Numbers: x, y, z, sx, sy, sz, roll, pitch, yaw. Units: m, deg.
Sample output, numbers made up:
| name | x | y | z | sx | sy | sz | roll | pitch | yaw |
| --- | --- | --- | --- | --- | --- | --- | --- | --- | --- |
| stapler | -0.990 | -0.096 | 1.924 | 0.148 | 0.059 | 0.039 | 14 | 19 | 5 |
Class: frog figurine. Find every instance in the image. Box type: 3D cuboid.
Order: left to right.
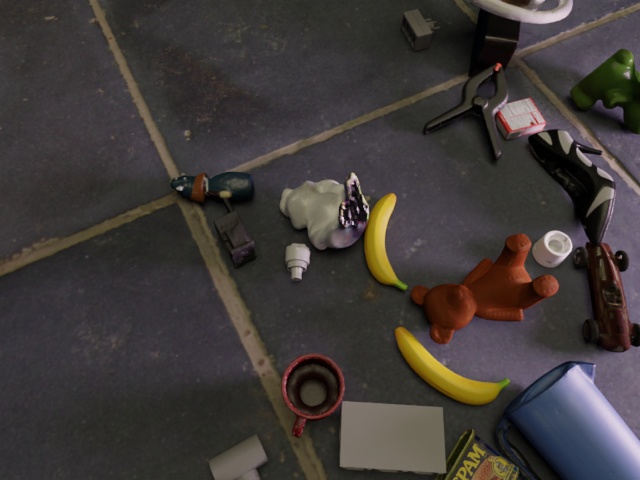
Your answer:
| name | x | y | z | sx | sy | sz | roll | pitch | yaw |
| --- | --- | --- | --- | --- | --- | --- | --- | --- | --- |
| frog figurine | 0.003 | -0.047 | 0.942 | 0.158 | 0.121 | 0.140 | -10 | 66 | 34 |

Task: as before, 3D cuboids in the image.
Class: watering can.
| name | x | y | z | sx | sy | sz | roll | pitch | yaw |
| --- | --- | --- | --- | --- | --- | --- | --- | --- | --- |
| watering can | 0.357 | -0.554 | 1.054 | 0.350 | 0.102 | 0.228 | 31 | 65 | 15 |
